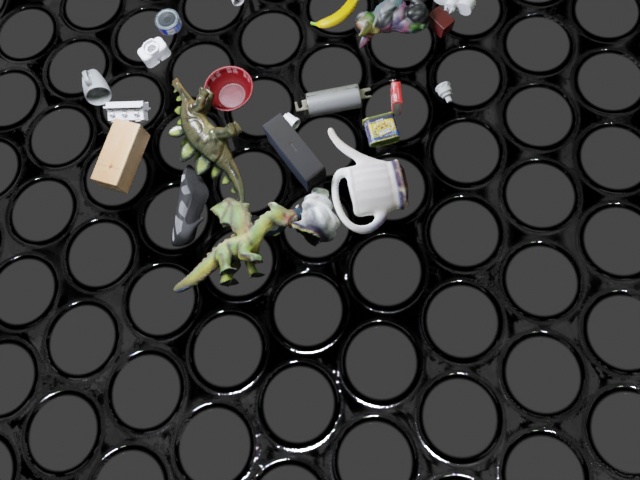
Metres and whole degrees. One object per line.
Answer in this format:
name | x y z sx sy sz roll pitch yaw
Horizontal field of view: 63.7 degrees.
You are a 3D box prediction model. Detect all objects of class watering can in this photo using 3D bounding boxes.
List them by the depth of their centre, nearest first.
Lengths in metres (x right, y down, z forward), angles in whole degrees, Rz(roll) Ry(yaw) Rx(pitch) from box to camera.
watering can | 0.140 -0.191 1.525 0.224 0.103 0.352 -9 74 1

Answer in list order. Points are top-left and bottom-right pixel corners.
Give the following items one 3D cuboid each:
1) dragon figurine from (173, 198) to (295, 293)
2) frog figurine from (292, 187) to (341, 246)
dragon figurine | -0.264 -0.002 1.500 0.409 0.120 0.247 -15 68 15
frog figurine | 0.005 -0.076 1.502 0.136 0.122 0.162 35 69 -21
